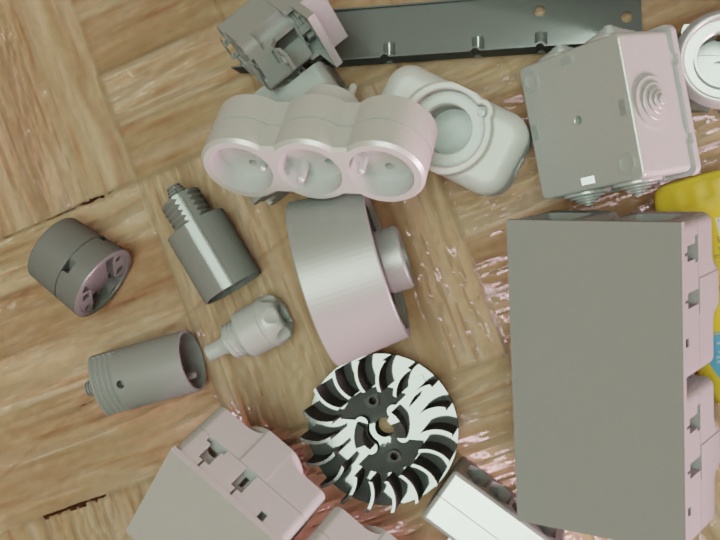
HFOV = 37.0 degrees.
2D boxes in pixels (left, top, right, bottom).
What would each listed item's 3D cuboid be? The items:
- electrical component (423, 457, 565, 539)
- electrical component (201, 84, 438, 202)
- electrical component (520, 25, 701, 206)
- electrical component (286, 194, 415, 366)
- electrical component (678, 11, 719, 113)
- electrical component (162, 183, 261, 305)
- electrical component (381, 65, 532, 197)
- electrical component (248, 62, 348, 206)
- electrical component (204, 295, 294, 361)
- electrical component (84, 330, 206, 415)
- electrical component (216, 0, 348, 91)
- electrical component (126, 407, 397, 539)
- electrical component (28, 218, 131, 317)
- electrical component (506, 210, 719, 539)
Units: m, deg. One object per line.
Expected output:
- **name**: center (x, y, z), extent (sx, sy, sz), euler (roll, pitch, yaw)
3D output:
- **electrical component**: center (0.076, 0.178, 0.694), extent (0.083, 0.047, 0.075), euler (35, 99, 8)
- **electrical component**: center (-0.021, -0.086, 0.647), extent (0.138, 0.052, 0.073), euler (3, 54, 18)
- **electrical component**: center (0.146, -0.091, 0.642), extent (0.100, 0.048, 0.099), euler (-10, 91, 56)
- **electrical component**: center (0.000, 0.000, 0.674), extent (0.060, 0.108, 0.108), euler (-17, 89, 7)
- **electrical component**: center (0.216, -0.123, 0.644), extent (0.078, 0.057, 0.058), euler (3, 93, 12)
- **electrical component**: center (-0.106, -0.022, 0.725), extent (0.043, 0.043, 0.081), euler (-32, 86, 12)
- **electrical component**: center (0.057, -0.087, 0.679), extent (0.095, 0.059, 0.053), euler (28, 98, 9)
- **electrical component**: center (-0.045, -0.091, 0.705), extent (0.089, 0.050, 0.055), euler (-37, 85, 11)
- **electrical component**: center (-0.077, 0.043, 0.727), extent (0.061, 0.035, 0.035), euler (-28, 87, 14)
- **electrical component**: center (-0.152, 0.072, 0.739), extent (0.081, 0.043, 0.043), euler (-16, 89, 13)
- **electrical component**: center (-0.051, -0.150, 0.672), extent (0.064, 0.042, 0.081), euler (-39, 46, -5)
- **electrical component**: center (-0.049, 0.185, 0.690), extent (0.186, 0.060, 0.105), euler (39, 132, 7)
- **electrical component**: center (-0.194, -0.003, 0.740), extent (0.047, 0.055, 0.055), euler (34, 99, 13)
- **electrical component**: center (0.151, 0.060, 0.640), extent (0.105, 0.060, 0.186), euler (3, 101, 36)
